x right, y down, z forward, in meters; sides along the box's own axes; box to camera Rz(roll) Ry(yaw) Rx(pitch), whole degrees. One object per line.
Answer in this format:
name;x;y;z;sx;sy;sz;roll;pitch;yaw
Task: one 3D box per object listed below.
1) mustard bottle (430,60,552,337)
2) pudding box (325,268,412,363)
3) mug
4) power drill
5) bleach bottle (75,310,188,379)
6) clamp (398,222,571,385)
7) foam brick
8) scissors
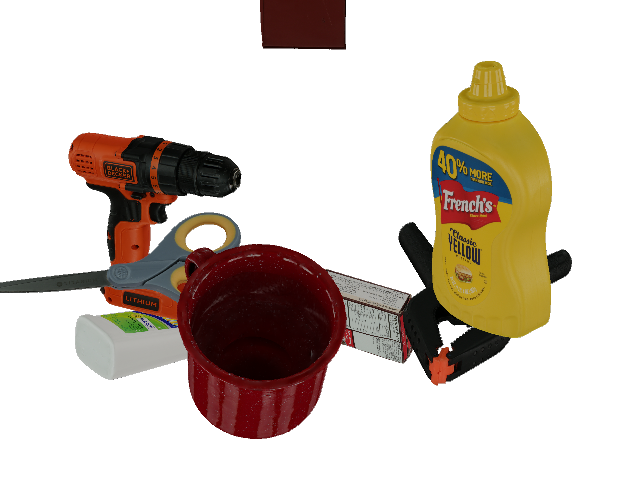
mustard bottle;0.118;-0.032;0.749;0.058;0.192;0.096;-21;32;-29
pudding box;0.052;0.088;1.245;0.114;0.090;0.039;15;48;22
mug;-0.043;0.054;0.620;0.093;0.117;0.081;-32;-26;-25
power drill;-0.161;-0.015;1.080;0.185;0.188;0.057;12;30;22
bleach bottle;-0.195;0.122;1.437;0.250;0.068;0.103;-10;25;-40
clamp;0.120;0.050;0.951;0.165;0.036;0.209;14;36;21
foam brick;-0.017;-0.204;0.982;0.078;0.051;0.053;0;16;-4
scissors;-0.145;0.012;0.830;0.201;0.096;0.016;8;-33;-7
